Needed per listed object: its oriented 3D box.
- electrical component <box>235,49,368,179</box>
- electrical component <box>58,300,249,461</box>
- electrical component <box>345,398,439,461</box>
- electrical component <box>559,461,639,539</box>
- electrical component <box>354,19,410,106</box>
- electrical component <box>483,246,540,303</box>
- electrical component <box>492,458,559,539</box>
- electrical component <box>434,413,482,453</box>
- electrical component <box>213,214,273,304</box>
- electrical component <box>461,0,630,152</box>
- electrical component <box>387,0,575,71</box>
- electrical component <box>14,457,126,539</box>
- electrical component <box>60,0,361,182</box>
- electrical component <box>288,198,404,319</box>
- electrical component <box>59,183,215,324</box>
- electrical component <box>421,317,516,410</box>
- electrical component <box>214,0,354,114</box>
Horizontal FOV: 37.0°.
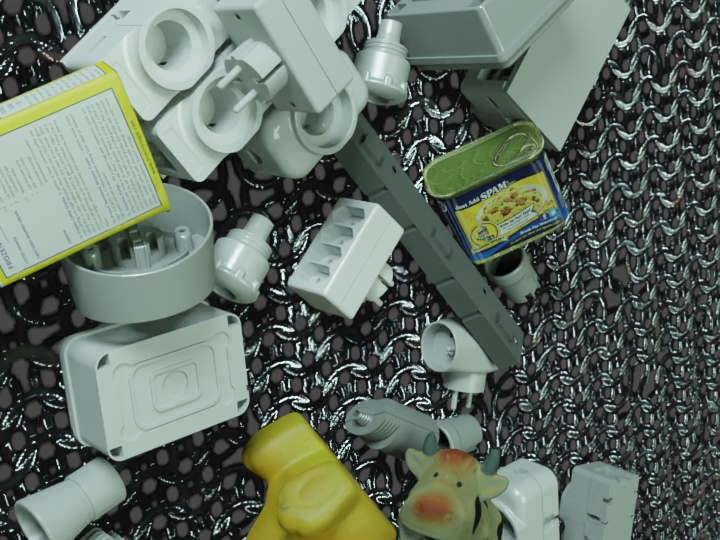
[{"bbox_3d":[-0.042,-0.113,0.769,0.095,0.059,0.053,-52,128,-20],"label":"electrical component"},{"bbox_3d":[-0.139,0.071,0.727,0.113,0.057,0.078,-17,111,-38],"label":"electrical component"},{"bbox_3d":[0.024,0.130,0.891,0.081,0.043,0.043,28,81,-41],"label":"electrical component"},{"bbox_3d":[0.243,0.246,1.100,0.050,0.056,0.089,-1,100,-41],"label":"electrical component"},{"bbox_3d":[0.018,-0.159,0.822,0.048,0.048,0.062,19,81,-42],"label":"electrical component"},{"bbox_3d":[0.138,0.004,0.967,0.040,0.040,0.046,-57,135,-16],"label":"electrical component"},{"bbox_3d":[0.149,0.235,1.017,0.059,0.054,0.095,-18,111,-37],"label":"electrical component"},{"bbox_3d":[0.080,0.148,0.948,0.046,0.040,0.040,-12,107,-45],"label":"electrical component"},{"bbox_3d":[-0.084,-0.010,0.767,0.048,0.048,0.062,45,63,-38],"label":"electrical component"},{"bbox_3d":[0.158,-0.190,0.925,0.089,0.062,0.150,38,74,-40],"label":"electrical component"},{"bbox_3d":[0.096,-0.208,0.837,0.108,0.109,0.056,-47,123,-24],"label":"electrical component"},{"bbox_3d":[-0.189,0.154,0.713,0.065,0.044,0.044,-33,120,-37],"label":"electrical component"},{"bbox_3d":[-0.090,-0.161,0.716,0.186,0.060,0.105,-52,128,-20],"label":"electrical component"},{"bbox_3d":[0.000,0.000,0.839,0.076,0.047,0.083,43,71,-39],"label":"electrical component"},{"bbox_3d":[-0.141,-0.010,0.683,0.099,0.099,0.064,-24,121,-35],"label":"electrical component"},{"bbox_3d":[0.093,0.083,0.940,0.077,0.044,0.079,1,99,-42],"label":"electrical component"},{"bbox_3d":[-0.059,-0.130,0.675,0.075,0.047,0.083,-49,127,-22],"label":"electrical component"}]
